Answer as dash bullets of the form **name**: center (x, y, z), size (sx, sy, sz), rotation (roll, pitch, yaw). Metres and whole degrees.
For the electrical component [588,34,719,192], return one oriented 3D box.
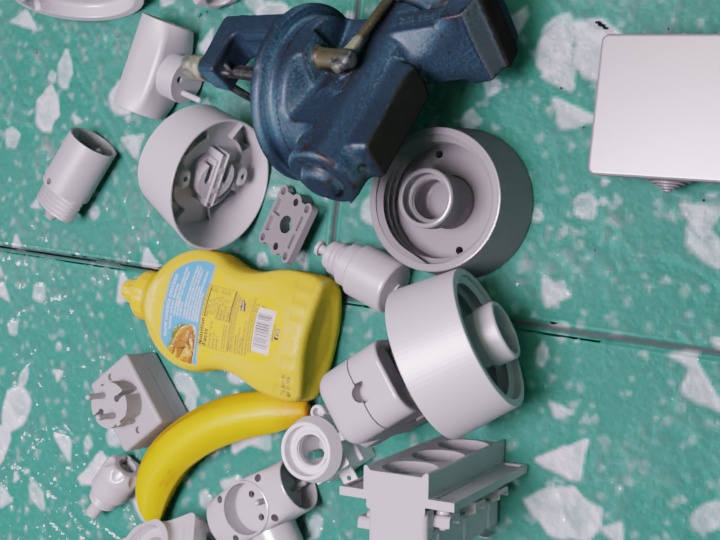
- **electrical component**: center (0.196, -0.099, 0.672), size (0.100, 0.048, 0.099), rotation (7, 93, 29)

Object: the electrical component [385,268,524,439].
- **electrical component**: center (0.070, 0.050, 0.710), size (0.060, 0.108, 0.108), rotation (-26, 77, 20)

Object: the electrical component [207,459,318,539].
- **electrical component**: center (-0.068, 0.194, 0.818), size (0.077, 0.044, 0.079), rotation (-33, 74, 25)

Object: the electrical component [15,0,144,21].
- **electrical component**: center (-0.232, -0.253, 0.886), size (0.108, 0.108, 0.060), rotation (-5, 80, 29)

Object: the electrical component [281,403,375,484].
- **electrical component**: center (-0.026, 0.129, 0.789), size (0.048, 0.055, 0.066), rotation (-38, 72, 24)

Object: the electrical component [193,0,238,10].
- **electrical component**: center (-0.119, -0.243, 0.856), size (0.043, 0.043, 0.062), rotation (-21, 78, 27)

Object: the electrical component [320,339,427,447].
- **electrical component**: center (0.018, 0.084, 0.742), size (0.059, 0.095, 0.053), rotation (-35, 73, 24)

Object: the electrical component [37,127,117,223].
- **electrical component**: center (-0.248, -0.077, 0.925), size (0.043, 0.043, 0.081), rotation (43, 109, 23)

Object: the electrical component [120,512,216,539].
- **electrical component**: center (-0.188, 0.271, 0.848), size (0.186, 0.060, 0.105), rotation (-26, 45, 26)

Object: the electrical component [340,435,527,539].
- **electrical component**: center (0.051, 0.150, 0.708), size (0.079, 0.121, 0.063), rotation (2, 93, 29)

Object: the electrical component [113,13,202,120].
- **electrical component**: center (-0.155, -0.159, 0.874), size (0.079, 0.043, 0.077), rotation (27, 102, 26)

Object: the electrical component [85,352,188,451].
- **electrical component**: center (-0.190, 0.108, 0.870), size (0.047, 0.077, 0.065), rotation (-40, 71, 23)

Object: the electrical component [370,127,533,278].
- **electrical component**: center (0.058, -0.047, 0.743), size (0.108, 0.060, 0.108), rotation (-1, 89, 29)

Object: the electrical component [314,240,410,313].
- **electrical component**: center (0.000, 0.000, 0.786), size (0.078, 0.040, 0.040), rotation (29, 103, 27)

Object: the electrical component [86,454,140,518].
- **electrical component**: center (-0.211, 0.185, 0.905), size (0.035, 0.035, 0.061), rotation (47, 113, 22)

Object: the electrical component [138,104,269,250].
- **electrical component**: center (-0.118, -0.074, 0.823), size (0.064, 0.099, 0.099), rotation (38, 107, 31)
